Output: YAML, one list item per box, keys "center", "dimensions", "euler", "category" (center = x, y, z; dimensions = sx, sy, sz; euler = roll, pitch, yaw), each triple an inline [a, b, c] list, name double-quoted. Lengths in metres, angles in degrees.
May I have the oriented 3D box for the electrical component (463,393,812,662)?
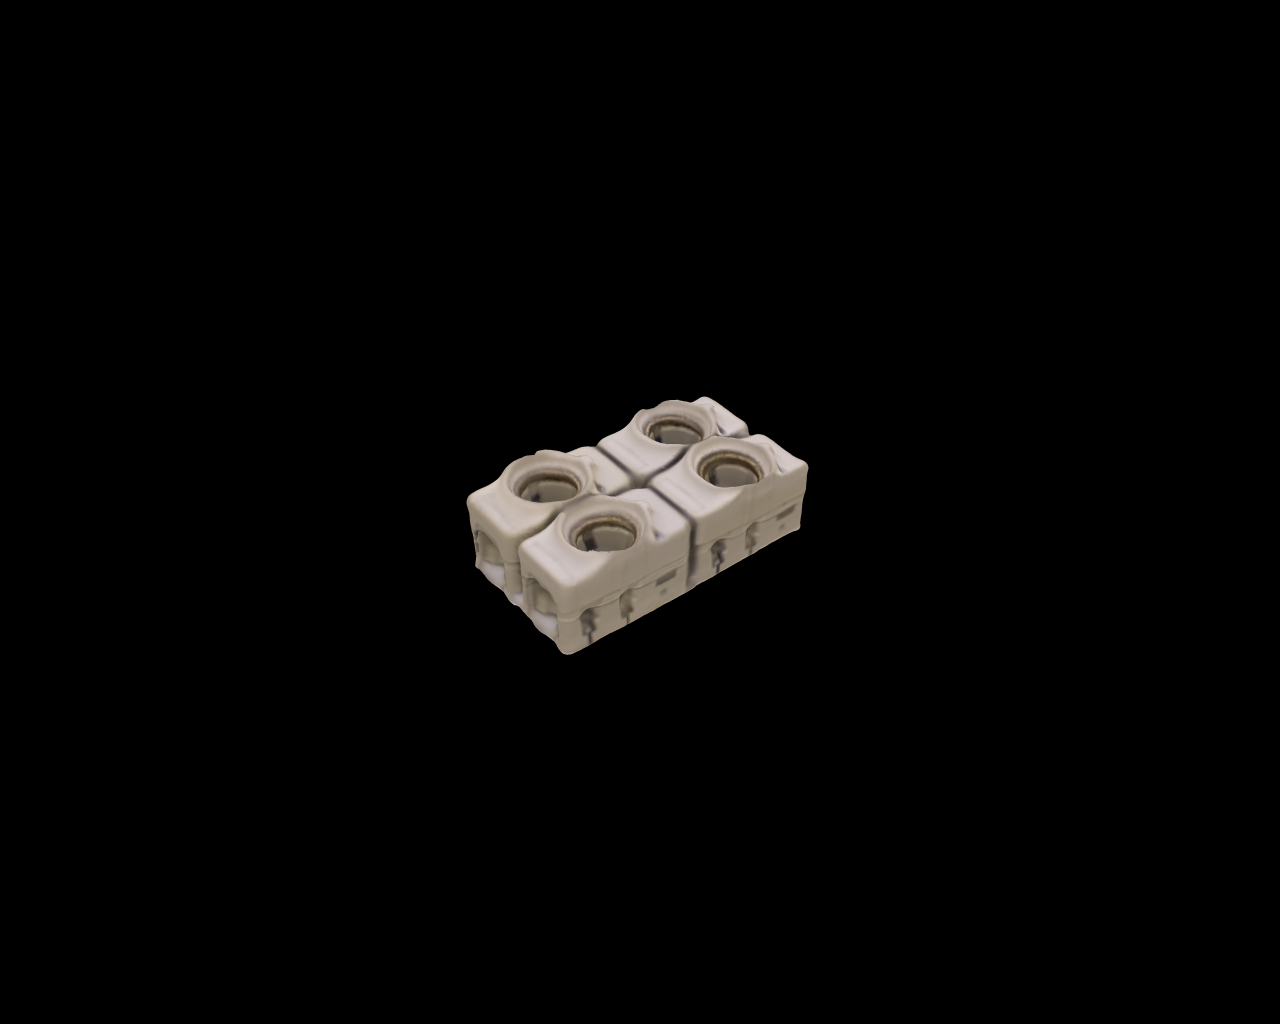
- center: [0.001, -0.003, 0.650]
  dimensions: [0.186, 0.060, 0.105]
  euler: [-26, 46, -28]
  category: "electrical component"
